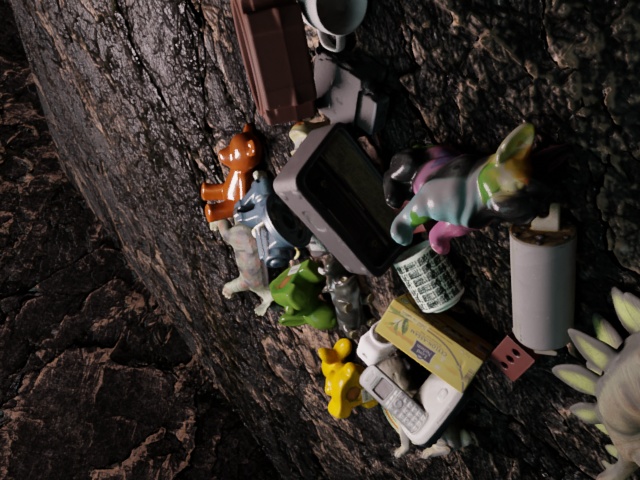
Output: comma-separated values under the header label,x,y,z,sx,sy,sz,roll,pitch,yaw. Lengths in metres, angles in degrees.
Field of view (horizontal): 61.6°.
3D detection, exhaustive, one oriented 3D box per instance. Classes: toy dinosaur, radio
label,x,y,z,sx,sy,sz,roll,pitch,yaw
toy dinosaur,-0.169,0.030,1.355,0.192,0.131,0.404,-2,110,39
radio,0.044,-0.055,0.839,0.229,0.131,0.073,47,158,-23
toy dinosaur,0.383,0.160,0.614,0.199,0.105,0.470,39,142,37

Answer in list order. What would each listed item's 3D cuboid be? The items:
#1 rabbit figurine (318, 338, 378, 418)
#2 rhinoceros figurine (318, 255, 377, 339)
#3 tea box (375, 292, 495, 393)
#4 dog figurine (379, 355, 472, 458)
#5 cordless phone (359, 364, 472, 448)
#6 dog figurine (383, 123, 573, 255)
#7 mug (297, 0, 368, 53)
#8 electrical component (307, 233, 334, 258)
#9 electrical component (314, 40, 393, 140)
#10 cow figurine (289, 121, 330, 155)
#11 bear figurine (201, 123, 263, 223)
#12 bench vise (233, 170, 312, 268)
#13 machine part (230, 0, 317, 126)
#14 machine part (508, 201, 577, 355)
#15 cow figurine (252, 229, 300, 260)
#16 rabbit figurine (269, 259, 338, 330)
label,x,y,z,sx,sy,sz,roll,pitch,yaw
rabbit figurine,0.046,0.323,1.303,0.173,0.122,0.162,-144,33,-69
rhinoceros figurine,0.056,0.116,1.127,0.112,0.073,0.190,36,148,54
tea box,0.189,0.162,0.883,0.170,0.098,0.068,34,108,23
dog figurine,0.204,0.322,1.077,0.172,0.121,0.190,-16,85,25
cordless phone,0.176,0.276,1.006,0.184,0.146,0.088,38,-177,26
dog figurine,0.191,-0.082,0.672,0.219,0.108,0.191,-39,43,41
mug,0.009,-0.325,0.755,0.107,0.081,0.109,46,158,49
electrical component,-0.002,-0.003,1.115,0.119,0.048,0.074,-3,115,59
electrical component,0.048,-0.220,0.812,0.134,0.058,0.114,42,150,29
cow figurine,0.019,-0.119,0.914,0.194,0.127,0.085,51,155,-17
bear figurine,-0.190,-0.146,1.163,0.195,0.132,0.120,98,158,-44
bench vise,-0.060,-0.072,1.047,0.241,0.128,0.224,-33,44,31
machine part,-0.074,-0.289,0.823,0.202,0.087,0.200,-119,15,-60
machine part,0.285,0.056,0.688,0.079,0.079,0.242,25,138,46
cow figurine,-0.108,-0.024,1.239,0.167,0.068,0.098,61,152,-6
rabbit figurine,-0.033,0.153,1.238,0.159,0.121,0.170,-26,117,41
